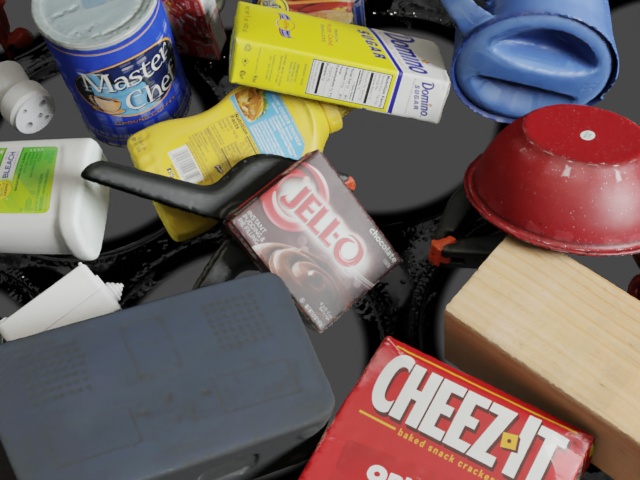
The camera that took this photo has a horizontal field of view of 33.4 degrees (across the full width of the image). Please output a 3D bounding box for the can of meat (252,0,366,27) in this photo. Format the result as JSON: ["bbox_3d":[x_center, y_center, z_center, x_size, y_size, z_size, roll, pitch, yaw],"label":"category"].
[{"bbox_3d":[-0.009,-0.202,0.935,0.102,0.084,0.057,-5,38,4],"label":"can of meat"}]

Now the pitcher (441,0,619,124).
[{"bbox_3d":[0.172,-0.234,0.909,0.145,0.149,0.242,0,57,7],"label":"pitcher"}]

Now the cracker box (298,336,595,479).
[{"bbox_3d":[0.065,0.193,0.715,0.164,0.072,0.213,25,65,19],"label":"cracker box"}]

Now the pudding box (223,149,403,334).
[{"bbox_3d":[-0.005,0.001,0.822,0.090,0.039,0.113,-40,102,-15],"label":"pudding box"}]

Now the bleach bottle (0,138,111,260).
[{"bbox_3d":[-0.307,-0.032,0.896,0.251,0.068,0.102,-2,60,9],"label":"bleach bottle"}]

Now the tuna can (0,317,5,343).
[{"bbox_3d":[-0.283,0.090,0.838,0.086,0.034,0.086,-3,60,6],"label":"tuna can"}]

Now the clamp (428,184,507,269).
[{"bbox_3d":[0.167,-0.021,0.845,0.171,0.039,0.120,-37,58,-17],"label":"clamp"}]

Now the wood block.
[{"bbox_3d":[0.195,0.093,0.746,0.206,0.091,0.090,35,69,23],"label":"wood block"}]

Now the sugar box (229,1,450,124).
[{"bbox_3d":[0.014,-0.148,0.881,0.176,0.048,0.093,8,31,-8],"label":"sugar box"}]

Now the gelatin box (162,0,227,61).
[{"bbox_3d":[-0.128,-0.200,0.954,0.073,0.089,0.030,11,65,12],"label":"gelatin box"}]

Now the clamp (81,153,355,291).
[{"bbox_3d":[-0.068,-0.001,0.842,0.209,0.036,0.164,-14,96,-17],"label":"clamp"}]

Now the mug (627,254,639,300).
[{"bbox_3d":[0.276,0.035,0.769,0.081,0.093,0.117,-31,69,-16],"label":"mug"}]

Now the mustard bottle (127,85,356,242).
[{"bbox_3d":[-0.056,-0.080,0.891,0.191,0.058,0.096,-26,79,-9],"label":"mustard bottle"}]

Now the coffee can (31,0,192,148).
[{"bbox_3d":[-0.173,-0.159,0.906,0.103,0.140,0.103,-3,60,5],"label":"coffee can"}]

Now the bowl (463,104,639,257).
[{"bbox_3d":[0.189,-0.055,0.781,0.162,0.055,0.162,3,35,-2],"label":"bowl"}]
